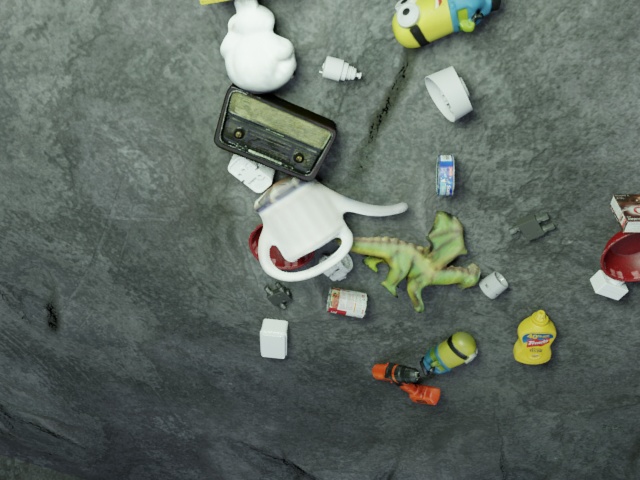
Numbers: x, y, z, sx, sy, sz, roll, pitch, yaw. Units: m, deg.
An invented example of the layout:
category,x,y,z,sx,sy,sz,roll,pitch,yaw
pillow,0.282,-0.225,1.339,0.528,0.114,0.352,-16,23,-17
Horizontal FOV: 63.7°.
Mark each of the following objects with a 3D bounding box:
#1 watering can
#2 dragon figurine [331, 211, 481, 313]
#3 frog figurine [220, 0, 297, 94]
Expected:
category,x,y,z,sx,sy,sz,roll,pitch,yaw
watering can,0.003,-0.057,1.142,0.348,0.104,0.224,-32,94,-3
dragon figurine,0.229,0.021,1.233,0.406,0.124,0.240,38,107,-23
frog figurine,-0.112,-0.349,0.924,0.138,0.125,0.155,18,145,16
